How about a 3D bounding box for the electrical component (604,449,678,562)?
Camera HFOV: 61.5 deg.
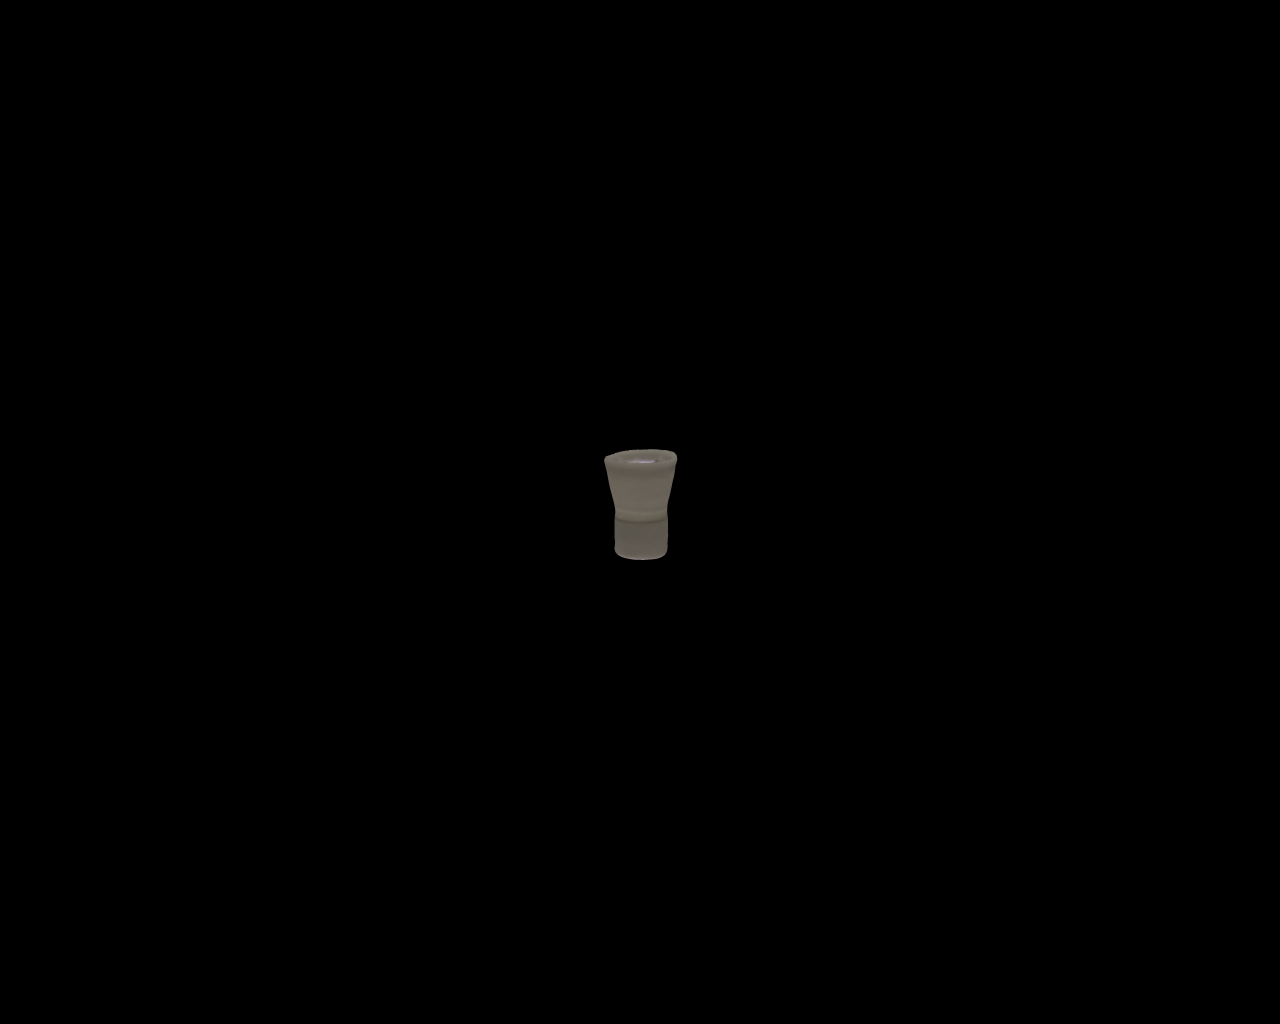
[{"bbox_3d":[0.001,-0.003,0.650,0.044,0.065,0.044,0,14,0],"label":"electrical component"}]
